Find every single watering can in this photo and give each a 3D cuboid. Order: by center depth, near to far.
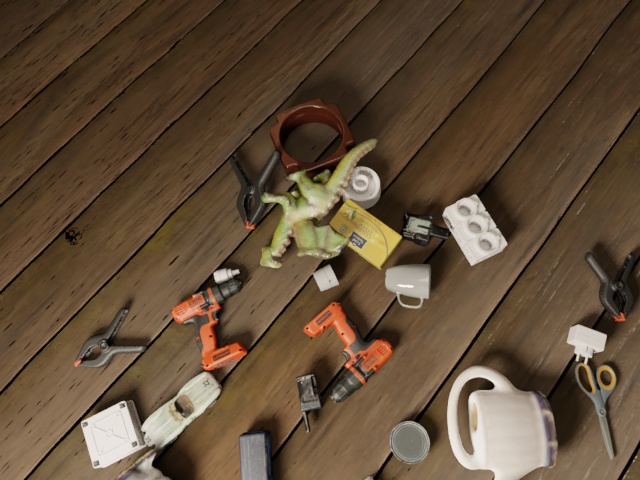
[{"bbox_3d":[0.388,0.444,1.085,0.224,0.102,0.354,-1,69,2],"label":"watering can"}]

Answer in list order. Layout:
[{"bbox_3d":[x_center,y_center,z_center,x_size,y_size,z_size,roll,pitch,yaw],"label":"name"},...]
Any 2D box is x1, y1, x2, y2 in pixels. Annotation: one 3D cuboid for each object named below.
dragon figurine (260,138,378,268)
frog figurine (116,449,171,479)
[{"bbox_3d":[0.004,-0.063,1.259,0.407,0.121,0.247,-31,63,15],"label":"dragon figurine"},{"bbox_3d":[-0.353,0.540,1.087,0.136,0.123,0.160,-42,80,23],"label":"frog figurine"}]
